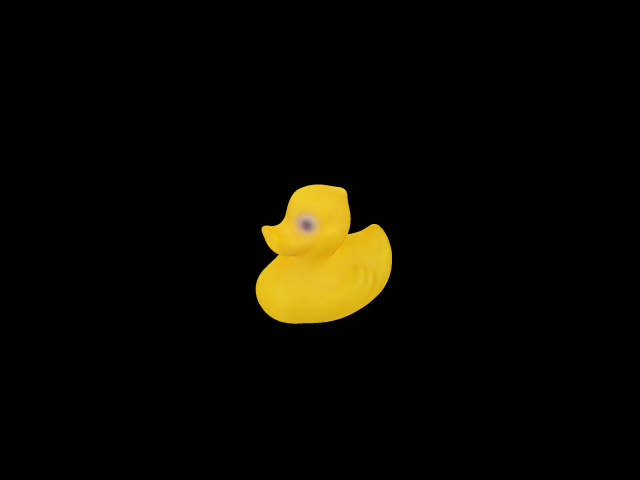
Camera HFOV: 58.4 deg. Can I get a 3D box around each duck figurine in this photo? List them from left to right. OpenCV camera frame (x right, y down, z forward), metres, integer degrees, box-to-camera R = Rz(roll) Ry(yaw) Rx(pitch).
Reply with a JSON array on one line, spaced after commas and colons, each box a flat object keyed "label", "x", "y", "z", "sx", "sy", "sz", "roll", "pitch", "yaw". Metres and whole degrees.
[{"label": "duck figurine", "x": 0.004, "y": 0.001, "z": 0.400, "sx": 0.105, "sy": 0.086, "sz": 0.077, "roll": -17, "pitch": 36, "yaw": -24}]
